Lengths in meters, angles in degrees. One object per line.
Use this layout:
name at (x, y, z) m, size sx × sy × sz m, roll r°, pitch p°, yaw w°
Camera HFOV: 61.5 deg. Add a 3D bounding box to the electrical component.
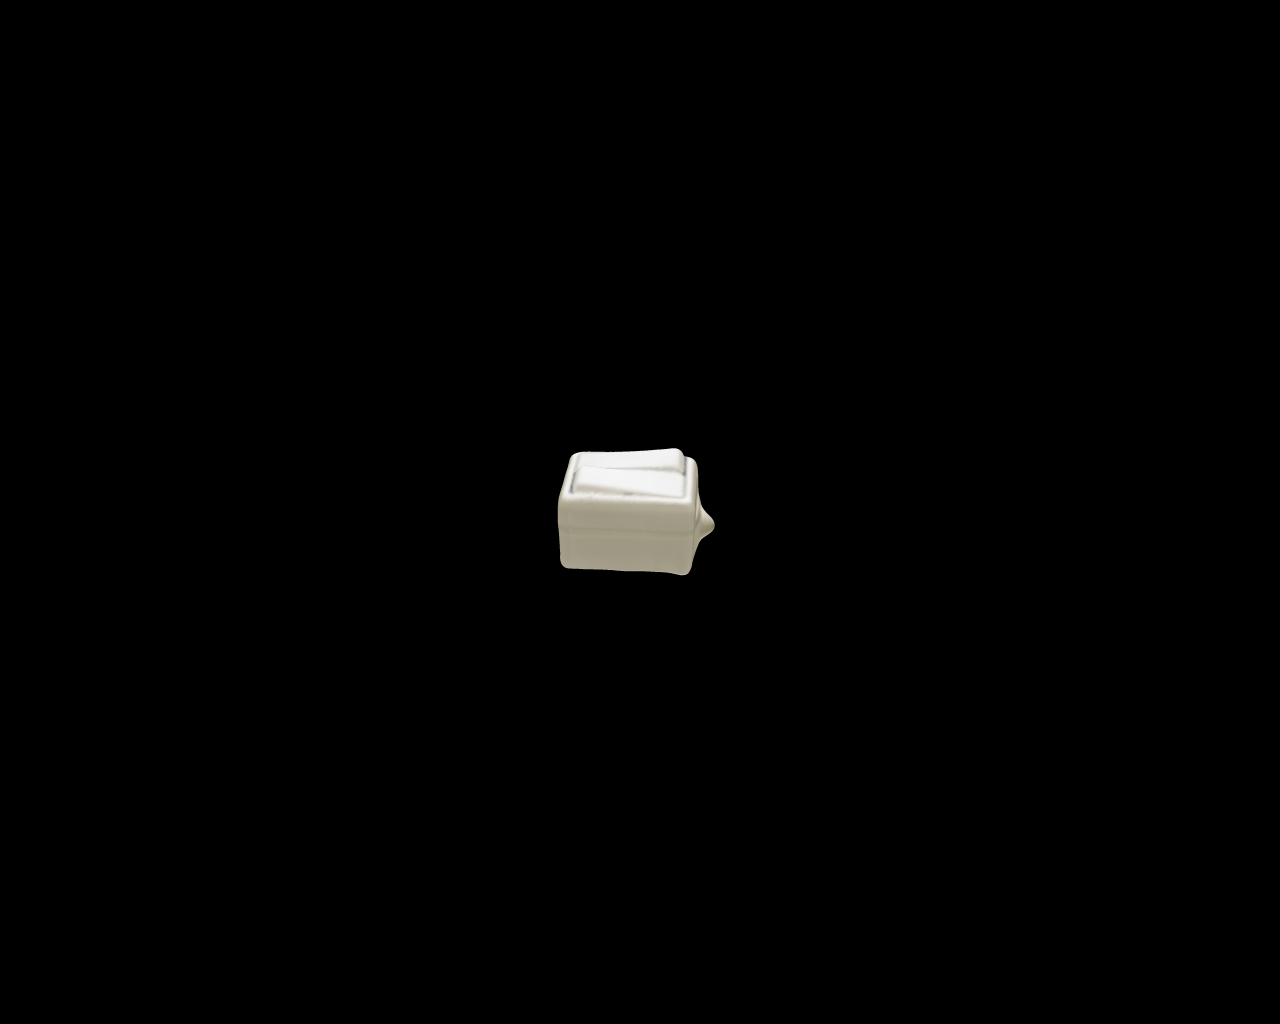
electrical component at (0.001, -0.003, 0.650) m, size 0.096 × 0.061 × 0.062 m, roll 3°, pitch 32°, yaw 5°
